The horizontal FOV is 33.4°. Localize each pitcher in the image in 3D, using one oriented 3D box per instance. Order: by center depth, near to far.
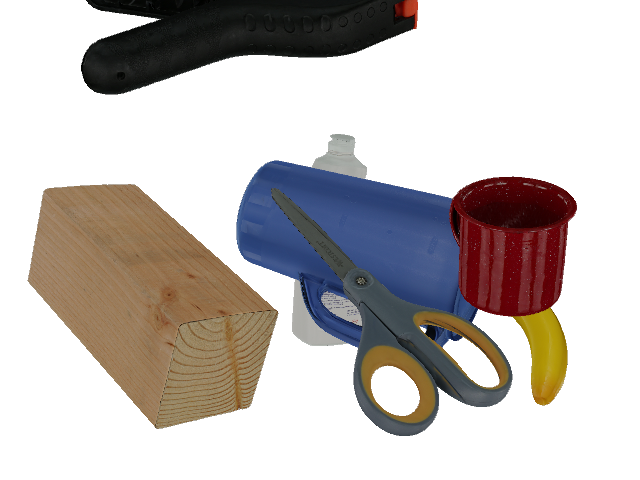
[{"bbox_3d":[0.040,0.010,1.039,0.243,0.145,0.149,16,22,20],"label":"pitcher"}]

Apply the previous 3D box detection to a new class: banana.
[{"bbox_3d":[0.222,0.099,1.134,0.069,0.037,0.198,-27,36,1],"label":"banana"}]

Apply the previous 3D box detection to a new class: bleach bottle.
[{"bbox_3d":[0.023,-0.002,1.281,0.102,0.251,0.068,-5,19,-29],"label":"bleach bottle"}]

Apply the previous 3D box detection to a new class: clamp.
[{"bbox_3d":[-0.036,-0.104,0.505,0.171,0.039,0.120,-3,40,0],"label":"clamp"}]

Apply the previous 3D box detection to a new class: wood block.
[{"bbox_3d":[-0.136,0.042,0.829,0.090,0.091,0.206,-6,32,-42],"label":"wood block"}]

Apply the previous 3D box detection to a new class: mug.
[{"bbox_3d":[0.143,0.002,0.843,0.093,0.081,0.117,-21,34,-30],"label":"mug"}]

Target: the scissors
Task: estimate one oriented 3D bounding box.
[{"bbox_3d":[0.017,0.042,0.622,0.202,0.016,0.096,33,53,24],"label":"scissors"}]
